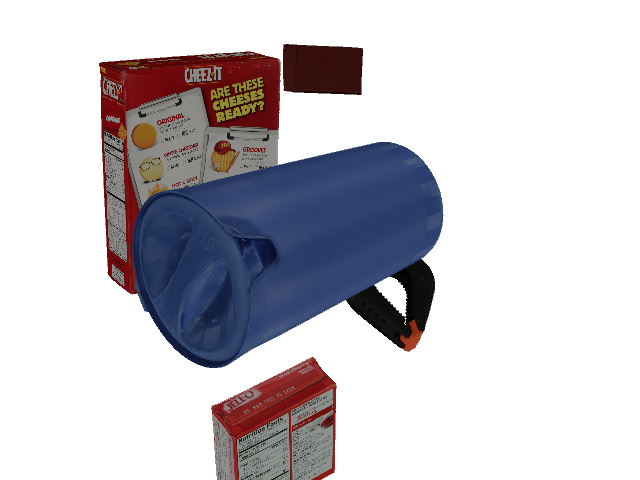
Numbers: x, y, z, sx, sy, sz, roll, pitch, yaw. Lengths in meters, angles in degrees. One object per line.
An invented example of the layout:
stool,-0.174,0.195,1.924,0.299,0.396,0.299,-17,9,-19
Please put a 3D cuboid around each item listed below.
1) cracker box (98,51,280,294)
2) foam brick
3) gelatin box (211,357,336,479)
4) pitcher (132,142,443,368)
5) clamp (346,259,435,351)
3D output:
cracker box,-0.125,-0.069,1.033,0.163,0.214,0.072,-10,21,-32
foam brick,0.002,-0.186,1.164,0.078,0.051,0.053,0,11,-16
gelatin box,-0.028,0.122,0.653,0.073,0.089,0.030,-24,46,-25
pitcher,-0.023,0.000,0.847,0.242,0.145,0.149,-21,44,-42
clamp,0.047,0.016,1.067,0.164,0.210,0.036,-4,-36,-15
